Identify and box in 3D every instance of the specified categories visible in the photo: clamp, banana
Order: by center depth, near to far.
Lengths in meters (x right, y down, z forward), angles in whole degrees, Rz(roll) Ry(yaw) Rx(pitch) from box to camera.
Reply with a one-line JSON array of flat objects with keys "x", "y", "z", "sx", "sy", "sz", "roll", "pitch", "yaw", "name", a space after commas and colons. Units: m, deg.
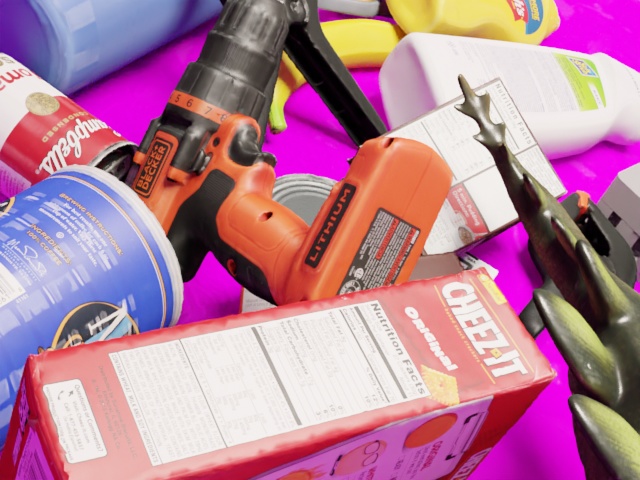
[{"x": -0.033, "y": -0.139, "z": 0.687, "sx": 0.164, "sy": 0.036, "sz": 0.210, "roll": -27, "pitch": 100, "yaw": -53, "name": "clamp"}, {"x": 0.168, "y": 0.028, "z": 0.705, "sx": 0.120, "sy": 0.039, "sz": 0.171, "roll": 18, "pitch": 38, "yaw": -22, "name": "clamp"}, {"x": 0.011, "y": -0.132, "z": 0.795, "sx": 0.197, "sy": 0.037, "sz": 0.069, "roll": -30, "pitch": 84, "yaw": -39, "name": "banana"}]

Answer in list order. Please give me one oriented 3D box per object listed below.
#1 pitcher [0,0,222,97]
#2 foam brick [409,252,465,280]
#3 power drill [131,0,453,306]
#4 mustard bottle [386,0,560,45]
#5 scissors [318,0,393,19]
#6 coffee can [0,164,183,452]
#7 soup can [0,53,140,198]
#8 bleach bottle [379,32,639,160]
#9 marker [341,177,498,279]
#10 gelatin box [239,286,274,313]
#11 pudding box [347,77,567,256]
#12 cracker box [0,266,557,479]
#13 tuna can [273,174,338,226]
[{"x": -0.138, "y": -0.194, "z": 0.727, "sx": 0.242, "sy": 0.149, "sz": 0.145, "roll": -44, "pitch": 113, "yaw": -41, "name": "pitcher"}, {"x": 0.051, "y": 0.046, "z": 0.630, "sx": 0.078, "sy": 0.051, "sz": 0.053, "roll": -7, "pitch": 53, "yaw": -29, "name": "foam brick"}, {"x": -0.023, "y": -0.037, "z": 0.558, "sx": 0.057, "sy": 0.184, "sz": 0.188, "roll": 22, "pitch": 2, "yaw": -44, "name": "power drill"}, {"x": 0.134, "y": -0.193, "z": 0.866, "sx": 0.191, "sy": 0.058, "sz": 0.096, "roll": 3, "pitch": 62, "yaw": -44, "name": "mustard bottle"}, {"x": 0.047, "y": -0.194, "z": 0.876, "sx": 0.096, "sy": 0.016, "sz": 0.201, "roll": 30, "pitch": 23, "yaw": 37, "name": "scissors"}, {"x": -0.150, "y": 0.038, "z": 0.513, "sx": 0.103, "sy": 0.103, "sz": 0.140, "roll": 39, "pitch": 46, "yaw": 15, "name": "coffee can"}, {"x": -0.164, "y": -0.055, "z": 0.620, "sx": 0.102, "sy": 0.069, "sz": 0.068, "roll": 35, "pitch": 45, "yaw": 12, "name": "soup can"}, {"x": 0.170, "y": -0.100, "z": 0.811, "sx": 0.250, "sy": 0.068, "sz": 0.102, "roll": -1, "pitch": 63, "yaw": -30, "name": "bleach bottle"}, {"x": 0.062, "y": -0.005, "z": 0.706, "sx": 0.121, "sy": 0.020, "sz": 0.020, "roll": 34, "pitch": 45, "yaw": 9, "name": "marker"}, {"x": -0.007, "y": 0.042, "z": 0.583, "sx": 0.073, "sy": 0.030, "sz": 0.089, "roll": -6, "pitch": 64, "yaw": 20, "name": "gelatin box"}, {"x": 0.088, "y": -0.041, "z": 0.684, "sx": 0.113, "sy": 0.039, "sz": 0.090, "roll": -27, "pitch": 83, "yaw": -18, "name": "pudding box"}, {"x": -0.029, "y": 0.097, "z": 0.466, "sx": 0.213, "sy": 0.164, "sz": 0.072, "roll": -9, "pitch": 56, "yaw": -30, "name": "cracker box"}, {"x": -0.004, "y": 0.001, "z": 0.661, "sx": 0.086, "sy": 0.034, "sz": 0.086, "roll": 12, "pitch": 45, "yaw": -13, "name": "tuna can"}]
